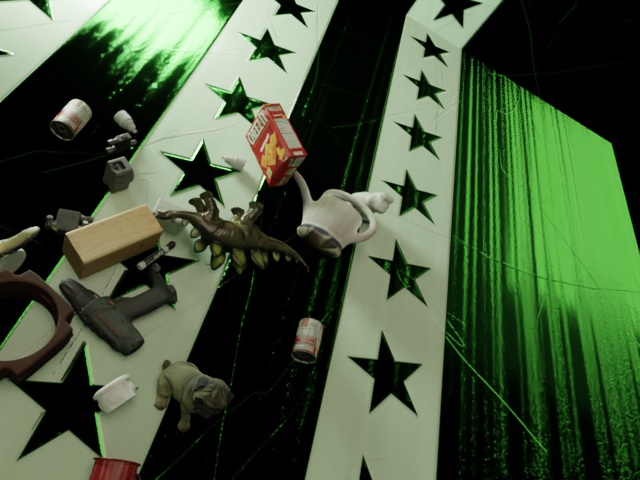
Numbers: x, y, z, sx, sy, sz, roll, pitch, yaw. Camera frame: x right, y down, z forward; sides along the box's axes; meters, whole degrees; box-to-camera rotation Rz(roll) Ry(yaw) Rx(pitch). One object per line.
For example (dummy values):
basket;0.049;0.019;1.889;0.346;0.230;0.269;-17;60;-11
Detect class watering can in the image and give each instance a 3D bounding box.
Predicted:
watering can;0.005;-0.081;1.611;0.349;0.101;0.228;29;59;12

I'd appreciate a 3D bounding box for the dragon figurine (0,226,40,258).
dragon figurine;-0.811;0.041;1.030;0.244;0.119;0.417;37;55;13

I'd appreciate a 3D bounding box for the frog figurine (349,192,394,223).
frog figurine;0.161;-0.123;1.701;0.137;0.156;0.125;2;57;-30
